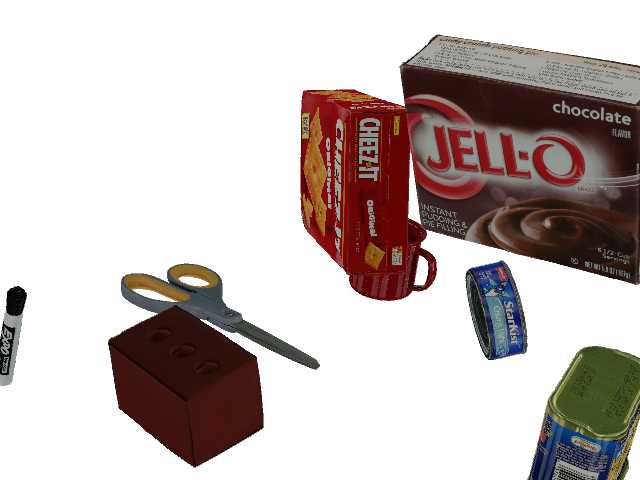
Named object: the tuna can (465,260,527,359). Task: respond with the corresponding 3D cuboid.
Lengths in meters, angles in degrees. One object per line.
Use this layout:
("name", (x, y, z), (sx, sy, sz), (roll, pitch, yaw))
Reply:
("tuna can", (0.156, 0.063, 0.954), (0.033, 0.086, 0.086), (-12, 0, -1))

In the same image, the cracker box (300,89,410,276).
("cracker box", (0.031, -0.068, 1.117), (0.072, 0.164, 0.214), (-3, 14, -12))

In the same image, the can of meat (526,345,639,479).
("can of meat", (0.177, 0.129, 0.708), (0.057, 0.084, 0.101), (20, 33, 22))

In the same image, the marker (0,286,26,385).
("marker", (-0.306, 0.094, 1.054), (0.020, 0.121, 0.020), (14, 33, -9))

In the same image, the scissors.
("scissors", (-0.073, 0.058, 0.900), (0.202, 0.016, 0.096), (16, 25, 20))

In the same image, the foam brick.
("foam brick", (-0.078, 0.083, 0.619), (0.052, 0.051, 0.078), (-27, 39, -37))

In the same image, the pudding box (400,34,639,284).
("pudding box", (0.094, -0.038, 0.471), (0.114, 0.090, 0.039), (14, 44, 32))

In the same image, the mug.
("mug", (0.089, 0.025, 1.308), (0.117, 0.081, 0.093), (19, 27, 26))
